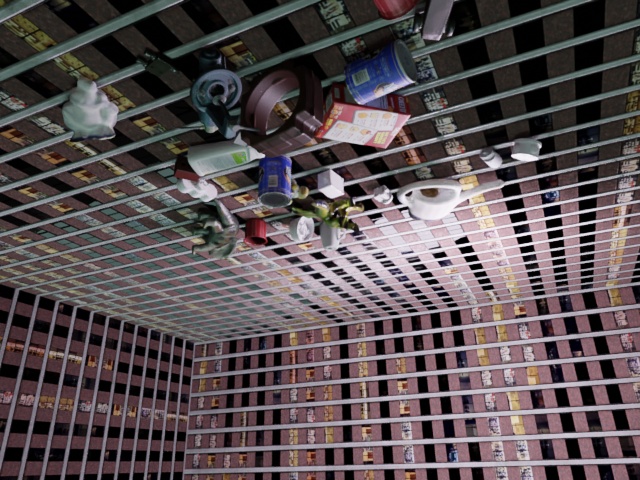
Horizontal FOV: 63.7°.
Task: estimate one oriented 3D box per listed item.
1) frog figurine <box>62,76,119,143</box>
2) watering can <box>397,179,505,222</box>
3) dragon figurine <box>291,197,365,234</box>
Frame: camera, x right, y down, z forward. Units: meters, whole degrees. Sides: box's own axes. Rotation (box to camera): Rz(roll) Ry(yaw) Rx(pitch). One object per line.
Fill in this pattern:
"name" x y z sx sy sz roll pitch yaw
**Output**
"frog figurine" -0.589 -0.340 1.310 0.137 0.125 0.156 3 120 9
"watering can" 0.433 -0.144 1.764 0.348 0.106 0.220 -1 157 0
"dragon figurine" 0.006 -0.092 1.833 0.242 0.123 0.407 -1 168 35
